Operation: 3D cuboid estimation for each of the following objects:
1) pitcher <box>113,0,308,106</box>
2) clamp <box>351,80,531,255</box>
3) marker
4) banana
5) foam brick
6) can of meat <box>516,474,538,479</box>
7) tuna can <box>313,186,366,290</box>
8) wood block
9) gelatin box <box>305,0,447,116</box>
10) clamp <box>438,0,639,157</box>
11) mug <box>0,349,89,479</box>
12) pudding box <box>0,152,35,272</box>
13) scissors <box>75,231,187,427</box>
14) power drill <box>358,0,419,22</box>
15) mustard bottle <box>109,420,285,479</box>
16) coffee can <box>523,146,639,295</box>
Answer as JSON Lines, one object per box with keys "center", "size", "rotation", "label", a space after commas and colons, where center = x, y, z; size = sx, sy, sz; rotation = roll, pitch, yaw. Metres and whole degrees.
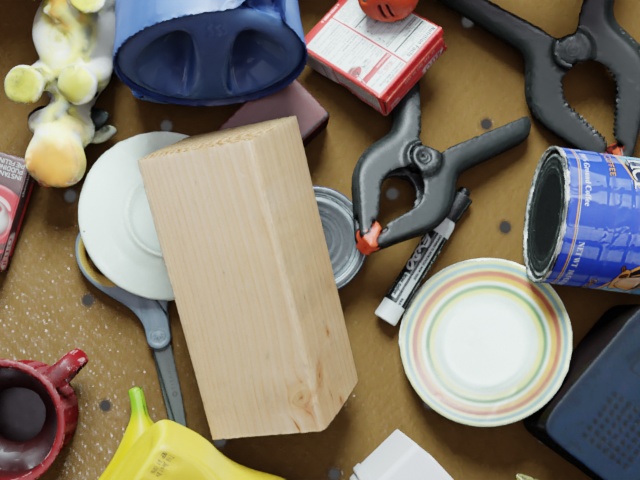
{"center": [-0.092, -0.224, 0.773], "size": [0.149, 0.145, 0.243], "rotation": [-9, 70, 9], "label": "pitcher"}
{"center": [0.070, -0.068, 0.813], "size": [0.120, 0.039, 0.171], "rotation": [39, 69, 9], "label": "clamp"}
{"center": [0.082, 0.011, 0.831], "size": [0.020, 0.020, 0.121], "rotation": [32, 87, 0], "label": "marker"}
{"center": [-0.186, 0.203, 0.813], "size": [0.198, 0.037, 0.070], "rotation": [-44, 72, -4], "label": "banana"}
{"center": [-0.037, -0.084, 0.817], "size": [0.078, 0.053, 0.051], "rotation": [-44, 89, -4], "label": "foam brick"}
{"center": [0.183, 0.235, 0.802], "size": [0.102, 0.057, 0.084], "rotation": [21, 90, -5], "label": "can of meat"}
{"center": [-0.005, 0.001, 0.823], "size": [0.086, 0.034, 0.086], "rotation": [0, 88, -1], "label": "tuna can"}
{"center": [-0.046, 0.026, 0.758], "size": [0.091, 0.090, 0.206], "rotation": [-9, 103, 21], "label": "wood block"}
{"center": [0.040, -0.146, 0.813], "size": [0.089, 0.030, 0.073], "rotation": [36, 80, 26], "label": "gelatin box"}
{"center": [0.182, -0.149, 0.820], "size": [0.165, 0.036, 0.210], "rotation": [-15, 100, 17], "label": "clamp"}
{"center": [-0.218, 0.123, 0.790], "size": [0.093, 0.081, 0.117], "rotation": [44, 88, 1], "label": "mug"}
{"center": [-0.283, -0.032, 0.817], "size": [0.113, 0.039, 0.090], "rotation": [16, 89, 1], "label": "pudding box"}
{"center": [-0.144, 0.067, 0.826], "size": [0.096, 0.016, 0.202], "rotation": [3, 87, -2], "label": "scissors"}
{"center": [0.119, -0.253, 0.783], "size": [0.188, 0.057, 0.184], "rotation": [-4, 68, 25], "label": "power drill"}
{"center": [-0.060, 0.209, 0.784], "size": [0.191, 0.058, 0.096], "rotation": [31, 113, -19], "label": "mustard bottle"}
{"center": [0.233, -0.010, 0.788], "size": [0.140, 0.103, 0.103], "rotation": [7, 87, -4], "label": "coffee can"}
